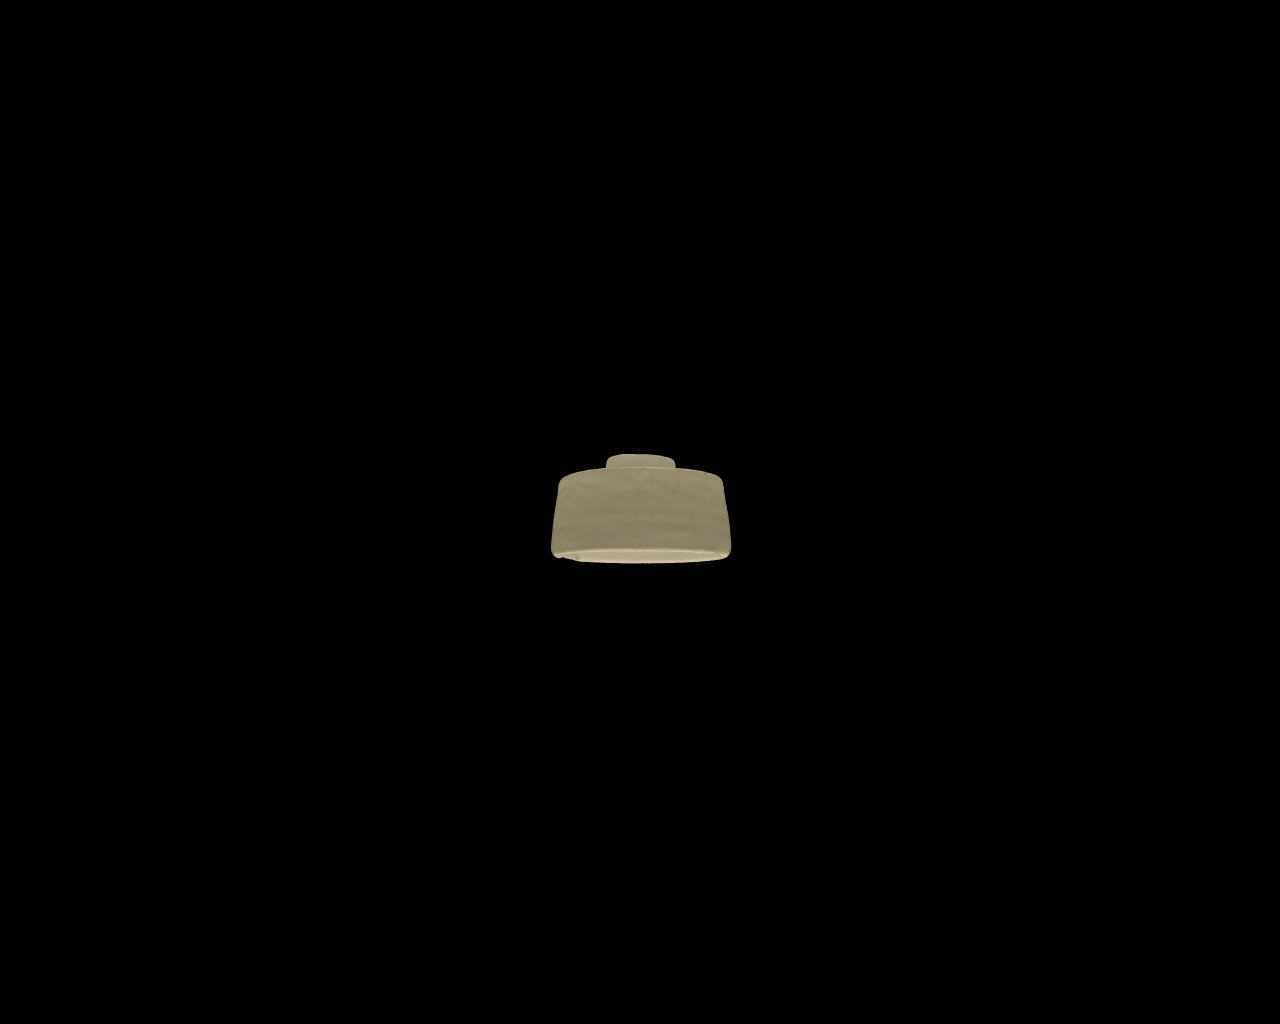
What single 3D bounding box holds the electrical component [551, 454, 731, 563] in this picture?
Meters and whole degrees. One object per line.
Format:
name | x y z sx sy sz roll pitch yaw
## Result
electrical component | 0.001 -0.003 0.650 0.108 0.060 0.108 0 -7 0
